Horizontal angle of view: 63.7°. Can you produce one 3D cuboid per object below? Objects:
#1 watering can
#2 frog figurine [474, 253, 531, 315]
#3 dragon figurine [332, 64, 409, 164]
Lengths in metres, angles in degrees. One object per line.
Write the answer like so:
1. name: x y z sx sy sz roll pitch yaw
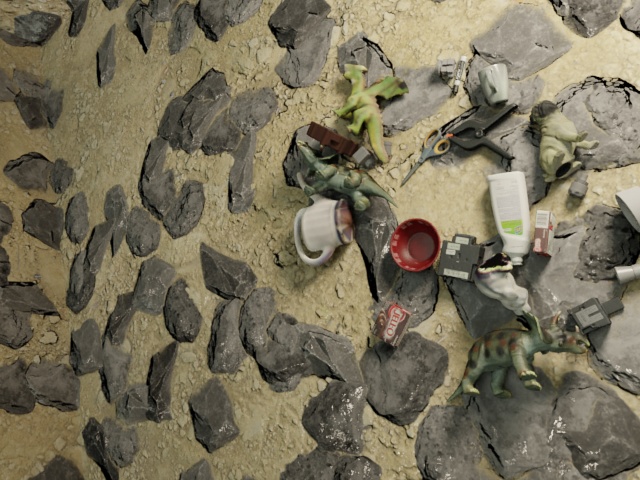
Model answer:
1. watering can: 0.005 -0.087 1.728 0.223 0.352 0.103 -12 -19 29
2. frog figurine: 0.484 0.132 1.372 0.123 0.158 0.138 -23 12 -8
3. dragon figurine: 0.182 -0.444 1.691 0.241 0.417 0.121 -43 -31 9
